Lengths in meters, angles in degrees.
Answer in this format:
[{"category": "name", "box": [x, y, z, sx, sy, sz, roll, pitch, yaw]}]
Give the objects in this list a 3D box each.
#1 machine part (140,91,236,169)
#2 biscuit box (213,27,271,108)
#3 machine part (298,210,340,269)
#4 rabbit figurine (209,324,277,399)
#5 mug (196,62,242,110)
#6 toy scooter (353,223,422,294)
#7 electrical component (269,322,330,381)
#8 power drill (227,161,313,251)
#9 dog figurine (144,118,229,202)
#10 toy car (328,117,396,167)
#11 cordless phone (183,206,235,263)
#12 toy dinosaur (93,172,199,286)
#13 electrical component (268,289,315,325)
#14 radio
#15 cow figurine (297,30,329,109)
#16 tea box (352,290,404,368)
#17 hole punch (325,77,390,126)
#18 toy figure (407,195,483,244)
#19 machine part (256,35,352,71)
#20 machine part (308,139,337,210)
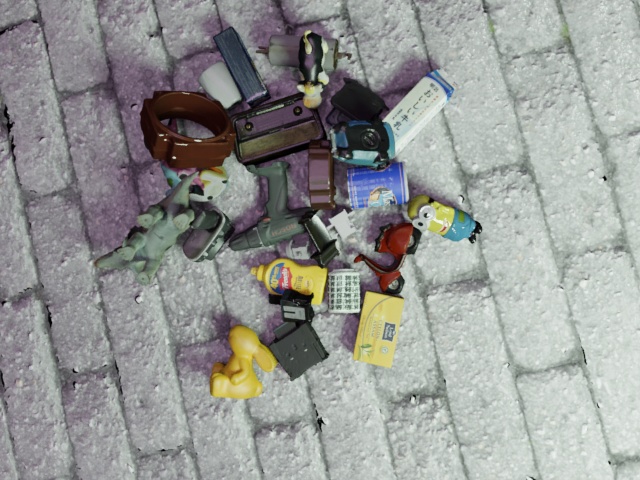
[{"category": "machine part", "box": [-0.319, -0.271, 1.298, 0.201, 0.087, 0.201, -5, 53, -32]}, {"category": "biscuit box", "box": [-0.200, -0.444, 1.383, 0.063, 0.059, 0.202, -27, 85, 6]}, {"category": "machine part", "box": [-0.003, -0.004, 1.303, 0.084, 0.039, 0.138, -36, 110, -30]}, {"category": "rabbit figurine", "box": [-0.188, 0.296, 1.319, 0.162, 0.122, 0.173, 6, 88, 3]}, {"category": "mug", "box": [-0.259, -0.382, 1.380, 0.109, 0.081, 0.107, -39, 92, 6]}, {"category": "toy scooter", "box": [0.160, 0.032, 1.307, 0.135, 0.075, 0.183, 21, 95, 8]}, {"category": "electrical component", "box": [-0.058, 0.264, 1.334, 0.115, 0.058, 0.134, -35, 84, 3]}, {"category": "power drill", "box": [-0.135, -0.088, 1.349, 0.232, 0.086, 0.207, -10, 82, 6]}, {"category": "dog figurine", "box": [-0.345, -0.213, 1.371, 0.108, 0.191, 0.219, -50, 52, 40]}, {"category": "toy car", "box": [0.088, -0.217, 1.249, 0.162, 0.103, 0.109, -7, 80, -20]}, {"category": "cordless phone", "box": [-0.292, -0.012, 1.314, 0.089, 0.184, 0.146, 38, 93, 3]}, {"category": "toy dinosaur", "box": [-0.383, -0.033, 1.300, 0.131, 0.192, 0.405, 40, 108, -19]}, {"category": "electrical component", "box": [-0.073, 0.158, 1.307, 0.119, 0.048, 0.074, 8, 125, 10]}, {"category": "radio", "box": [-0.108, -0.278, 1.355, 0.230, 0.073, 0.131, -16, 86, 6]}, {"category": "cow figurine", "box": [-0.019, -0.400, 1.267, 0.068, 0.098, 0.167, 0, 90, 9]}, {"category": "tea box", "box": [0.143, 0.213, 1.303, 0.098, 0.068, 0.169, 10, 88, 9]}, {"category": "hole punch", "box": [0.086, -0.319, 1.334, 0.142, 0.092, 0.116, 36, 60, 10]}, {"category": "toy figure", "box": [0.292, -0.048, 1.278, 0.180, 0.089, 0.082, 17, 102, -15]}, {"category": "machine part", "box": [-0.041, -0.473, 1.354, 0.243, 0.079, 0.079, 6, 88, 8]}, {"category": "machine part", "box": [0.006, -0.156, 1.290, 0.056, 0.179, 0.179, -1, 87, 6]}]
